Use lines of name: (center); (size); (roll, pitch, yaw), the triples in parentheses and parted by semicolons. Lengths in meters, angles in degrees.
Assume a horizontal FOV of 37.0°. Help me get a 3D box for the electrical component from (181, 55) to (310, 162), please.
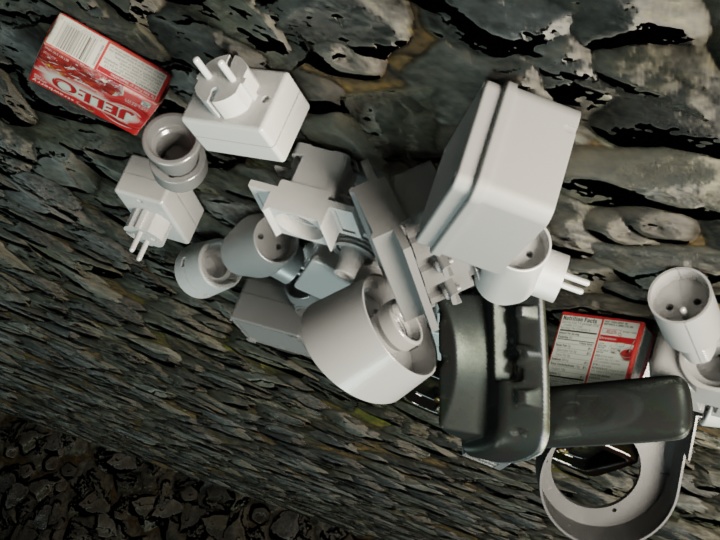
electrical component: (-0.082, -0.113, 0.698); (0.066, 0.047, 0.076); (11, 158, 27)

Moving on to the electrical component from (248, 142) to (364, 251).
electrical component: (-0.034, -0.055, 0.776); (0.081, 0.063, 0.042); (16, 161, 16)

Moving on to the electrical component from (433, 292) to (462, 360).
electrical component: (0.070, 0.036, 0.932); (0.066, 0.047, 0.076); (11, 138, 15)

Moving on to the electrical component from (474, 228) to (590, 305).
electrical component: (0.127, -0.001, 0.780); (0.079, 0.044, 0.077); (20, 161, 4)

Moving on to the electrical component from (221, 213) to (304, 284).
electrical component: (-0.075, -0.013, 0.960); (0.079, 0.043, 0.077); (30, 159, -22)

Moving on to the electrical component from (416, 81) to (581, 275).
electrical component: (0.079, -0.053, 0.642); (0.057, 0.078, 0.113); (20, 161, -3)

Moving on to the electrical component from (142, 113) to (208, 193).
electrical component: (-0.141, -0.089, 0.827); (0.045, 0.045, 0.055); (20, 161, 6)

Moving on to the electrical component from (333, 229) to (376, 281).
electrical component: (-0.001, -0.022, 0.830); (0.048, 0.062, 0.048); (20, 160, 8)

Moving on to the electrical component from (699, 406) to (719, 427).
electrical component: (0.316, 0.116, 0.891); (0.055, 0.045, 0.045); (18, 160, 9)

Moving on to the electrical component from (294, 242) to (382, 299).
electrical component: (0.000, 0.000, 0.908); (0.100, 0.048, 0.099); (24, 160, -6)

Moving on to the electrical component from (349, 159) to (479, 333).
electrical component: (0.041, -0.020, 0.761); (0.063, 0.078, 0.121); (-24, 148, 0)

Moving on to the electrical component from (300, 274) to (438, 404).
electrical component: (0.011, 0.053, 0.829); (0.064, 0.099, 0.099); (-34, 130, 26)

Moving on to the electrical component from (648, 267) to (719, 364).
electrical component: (0.235, 0.035, 0.765); (0.043, 0.043, 0.081); (9, 157, 31)

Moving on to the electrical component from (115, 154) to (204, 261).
electrical component: (-0.181, -0.045, 0.938); (0.047, 0.075, 0.083); (16, 160, 15)

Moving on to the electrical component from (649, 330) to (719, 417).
electrical component: (0.272, 0.077, 0.819); (0.095, 0.053, 0.059); (14, 159, 21)

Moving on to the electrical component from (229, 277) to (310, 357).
electrical component: (-0.083, 0.042, 1.086); (0.096, 0.061, 0.061); (14, 159, 21)

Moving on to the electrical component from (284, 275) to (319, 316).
electrical component: (-0.019, 0.027, 1.007); (0.079, 0.044, 0.077); (8, 157, 34)

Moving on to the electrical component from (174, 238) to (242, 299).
electrical component: (-0.145, -0.003, 1.046); (0.055, 0.055, 0.047); (32, 154, -27)
